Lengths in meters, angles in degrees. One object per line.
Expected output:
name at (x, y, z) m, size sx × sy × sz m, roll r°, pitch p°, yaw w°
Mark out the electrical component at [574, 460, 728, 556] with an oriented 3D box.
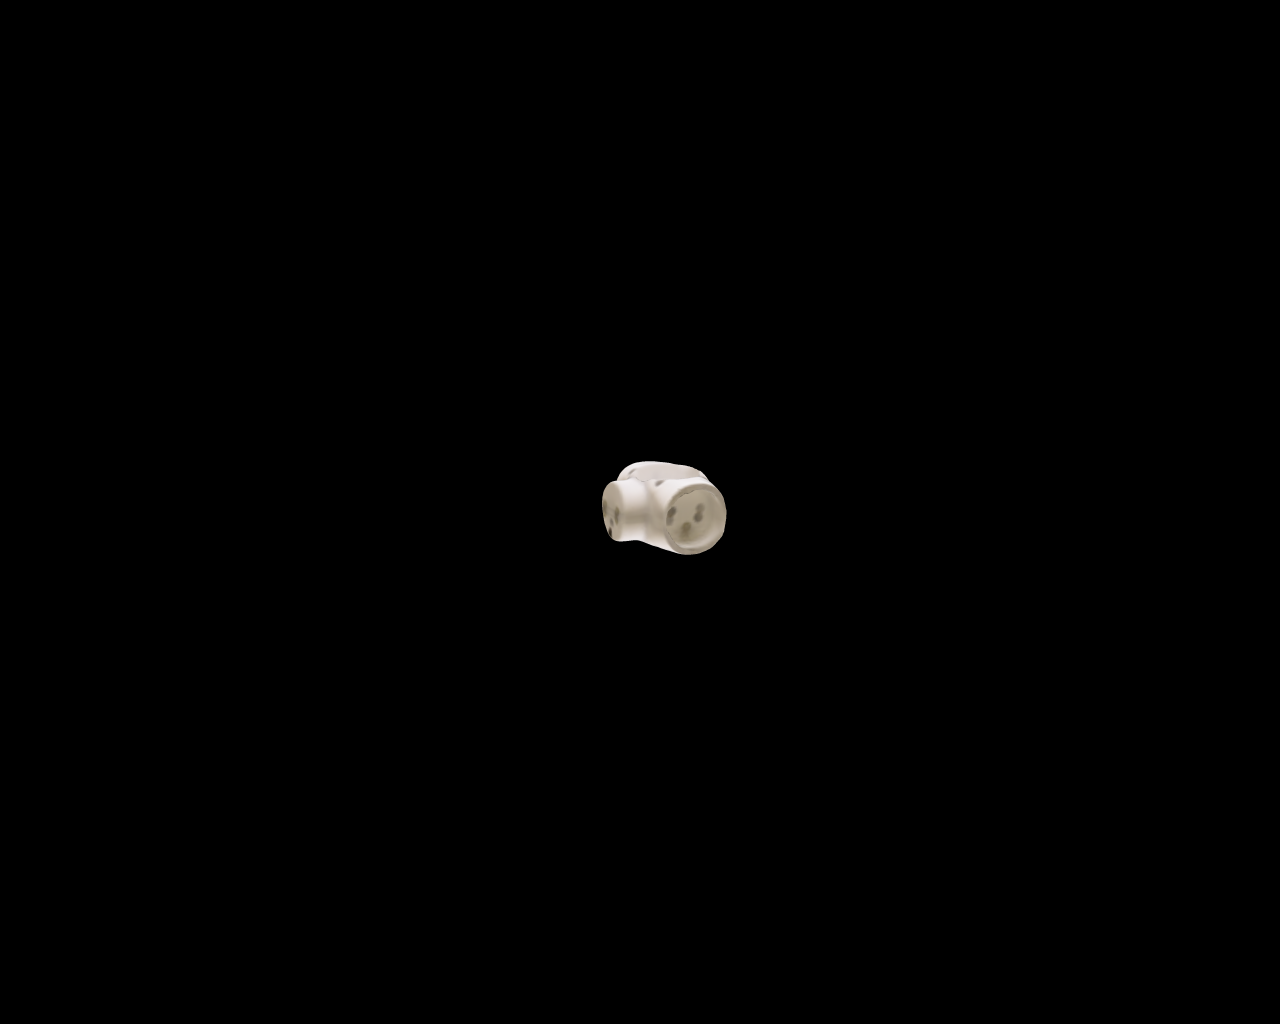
electrical component at (0.001, -0.003, 0.650) m, size 0.079 × 0.044 × 0.077 m, roll -6°, pitch 15°, yaw -23°
